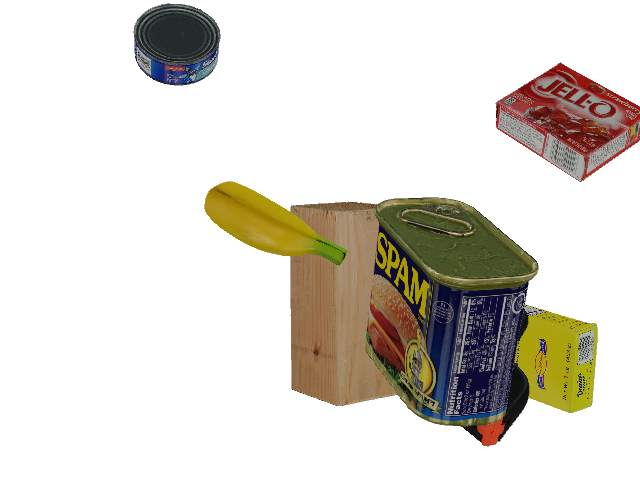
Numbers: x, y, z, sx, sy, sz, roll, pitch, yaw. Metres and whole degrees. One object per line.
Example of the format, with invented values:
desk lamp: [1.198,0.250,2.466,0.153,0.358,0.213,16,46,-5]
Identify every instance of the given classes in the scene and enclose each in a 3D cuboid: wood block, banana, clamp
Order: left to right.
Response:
banana: [-0.053,-0.016,0.806,0.069,0.037,0.198,37,-4,-28]
wood block: [0.026,0.064,1.165,0.090,0.206,0.091,-5,9,-37]
clamp: [0.133,0.100,0.871,0.120,0.039,0.171,-8,34,-9]

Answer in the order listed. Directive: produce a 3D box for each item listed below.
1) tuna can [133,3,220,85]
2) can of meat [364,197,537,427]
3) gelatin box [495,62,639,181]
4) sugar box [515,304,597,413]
tuna can: [-0.144,-0.197,1.073,0.086,0.086,0.034,0,-36,-9]
can of meat: [0.062,0.035,0.548,0.057,0.084,0.102,-3,24,-18]
gelatin box: [0.189,-0.092,0.806,0.073,0.030,0.089,-32,52,-25]
sugar box: [0.217,0.118,1.173,0.048,0.093,0.177,-9,16,-42]
